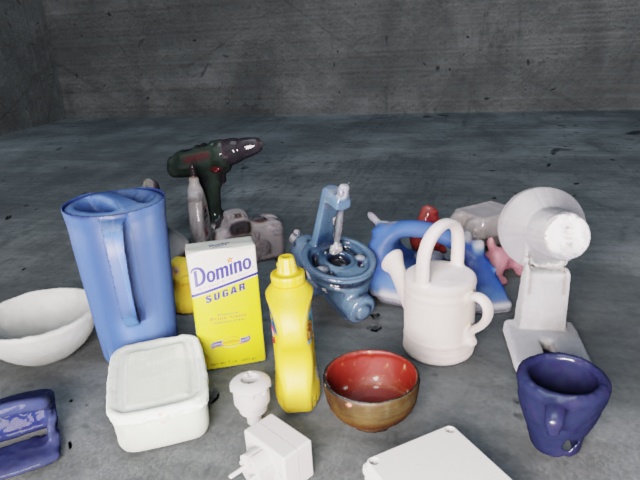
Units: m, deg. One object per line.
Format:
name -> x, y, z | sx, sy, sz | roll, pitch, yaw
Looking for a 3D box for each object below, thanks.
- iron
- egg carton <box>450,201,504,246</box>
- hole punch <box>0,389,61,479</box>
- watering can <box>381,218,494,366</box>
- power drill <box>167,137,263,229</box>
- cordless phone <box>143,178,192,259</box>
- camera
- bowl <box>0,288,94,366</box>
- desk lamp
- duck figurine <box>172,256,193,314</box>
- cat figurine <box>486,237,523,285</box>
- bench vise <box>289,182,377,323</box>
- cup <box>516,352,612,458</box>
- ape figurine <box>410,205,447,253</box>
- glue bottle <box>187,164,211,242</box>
iron -> 0.186, 0.031, 0.940 | 0.257, 0.141, 0.119 | 7, 24, 25
egg carton -> 0.342, -0.031, 1.178 | 0.151, 0.069, 0.107 | -14, 23, -25
hole punch -> -0.354, 0.204, 0.641 | 0.109, 0.091, 0.100 | -13, 23, -23
watering can -> 0.157, 0.063, 0.789 | 0.172, 0.194, 0.101 | 8, 24, 26
power drill -> -0.236, -0.134, 1.336 | 0.229, 0.208, 0.075 | -1, 21, 7
cordless phone -> -0.298, -0.015, 1.069 | 0.094, 0.185, 0.147 | -19, 26, -35
camera -> -0.158, -0.020, 1.180 | 0.143, 0.101, 0.136 | -11, 22, -19
bowl -> -0.407, 0.137, 0.845 | 0.167, 0.075, 0.167 | -3, 21, 1
desk lamp -> 0.314, 0.045, 0.785 | 0.117, 0.214, 0.203 | 0, 21, 8
duck figurine -> -0.236, 0.068, 0.982 | 0.078, 0.086, 0.104 | -14, 23, -25
cat figurine -> 0.337, 0.005, 1.018 | 0.128, 0.118, 0.067 | -17, 25, -31
bench vise -> 0.001, 0.007, 0.920 | 0.206, 0.220, 0.122 | 14, 27, 38
cup -> 0.247, 0.186, 0.596 | 0.091, 0.095, 0.118 | 7, 24, 26
ape figurine -> 0.218, -0.025, 1.149 | 0.076, 0.092, 0.078 | 4, 22, 18
glue bottle -> -0.269, -0.081, 1.251 | 0.037, 0.173, 0.078 | -4, 21, -1
